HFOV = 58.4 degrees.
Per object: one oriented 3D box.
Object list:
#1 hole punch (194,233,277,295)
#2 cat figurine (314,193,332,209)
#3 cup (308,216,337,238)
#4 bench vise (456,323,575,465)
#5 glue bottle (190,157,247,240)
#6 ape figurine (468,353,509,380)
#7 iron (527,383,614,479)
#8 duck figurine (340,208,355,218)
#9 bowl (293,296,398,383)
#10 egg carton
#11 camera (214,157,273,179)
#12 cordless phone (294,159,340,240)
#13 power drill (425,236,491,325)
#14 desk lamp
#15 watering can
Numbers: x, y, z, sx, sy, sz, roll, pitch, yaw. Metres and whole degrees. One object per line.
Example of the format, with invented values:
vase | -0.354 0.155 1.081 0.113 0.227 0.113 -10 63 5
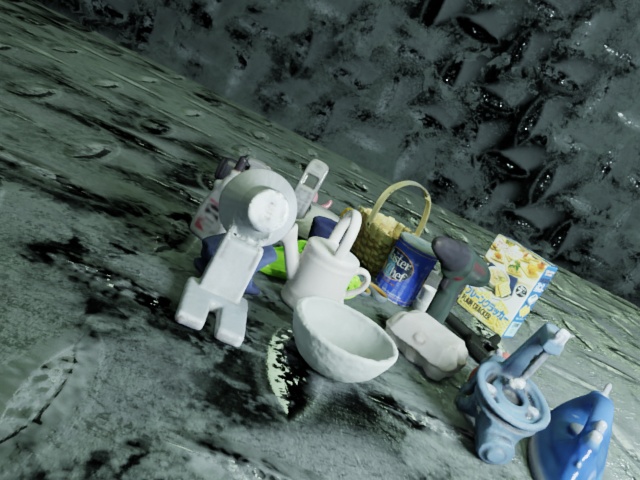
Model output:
hole punch | -0.138 0.029 0.937 0.101 0.091 0.108 13 21 -43
cat figurine | -0.024 -0.096 1.485 0.128 0.117 0.067 17 18 -34
cup | 0.012 0.005 1.265 0.091 0.095 0.118 30 15 8
bench vise | 0.284 0.199 0.868 0.122 0.219 0.207 23 16 -17
glue bottle | -0.176 -0.076 1.054 0.078 0.173 0.037 33 16 19
ape figurine | 0.309 0.241 1.018 0.078 0.092 0.076 25 15 -9
iron | 0.406 0.306 0.879 0.118 0.141 0.259 34 16 21
duck figurine | 0.065 -0.048 1.542 0.077 0.086 0.105 38 18 34
bowl | 0.025 0.156 0.837 0.167 0.074 0.167 26 15 -7
egg carton | 0.191 0.186 1.033 0.150 0.069 0.108 37 18 30
camera | -0.190 -0.169 1.467 0.137 0.101 0.143 26 15 -7
cordless phone | -0.006 -0.086 1.355 0.147 0.185 0.094 27 15 -2
power drill | 0.254 0.097 1.165 0.230 0.208 0.075 10 23 -48
desk lamp | -0.107 0.008 0.824 0.118 0.213 0.203 24 16 -14
watering can | 0.010 0.032 0.987 0.173 0.194 0.100 18 18 -32
